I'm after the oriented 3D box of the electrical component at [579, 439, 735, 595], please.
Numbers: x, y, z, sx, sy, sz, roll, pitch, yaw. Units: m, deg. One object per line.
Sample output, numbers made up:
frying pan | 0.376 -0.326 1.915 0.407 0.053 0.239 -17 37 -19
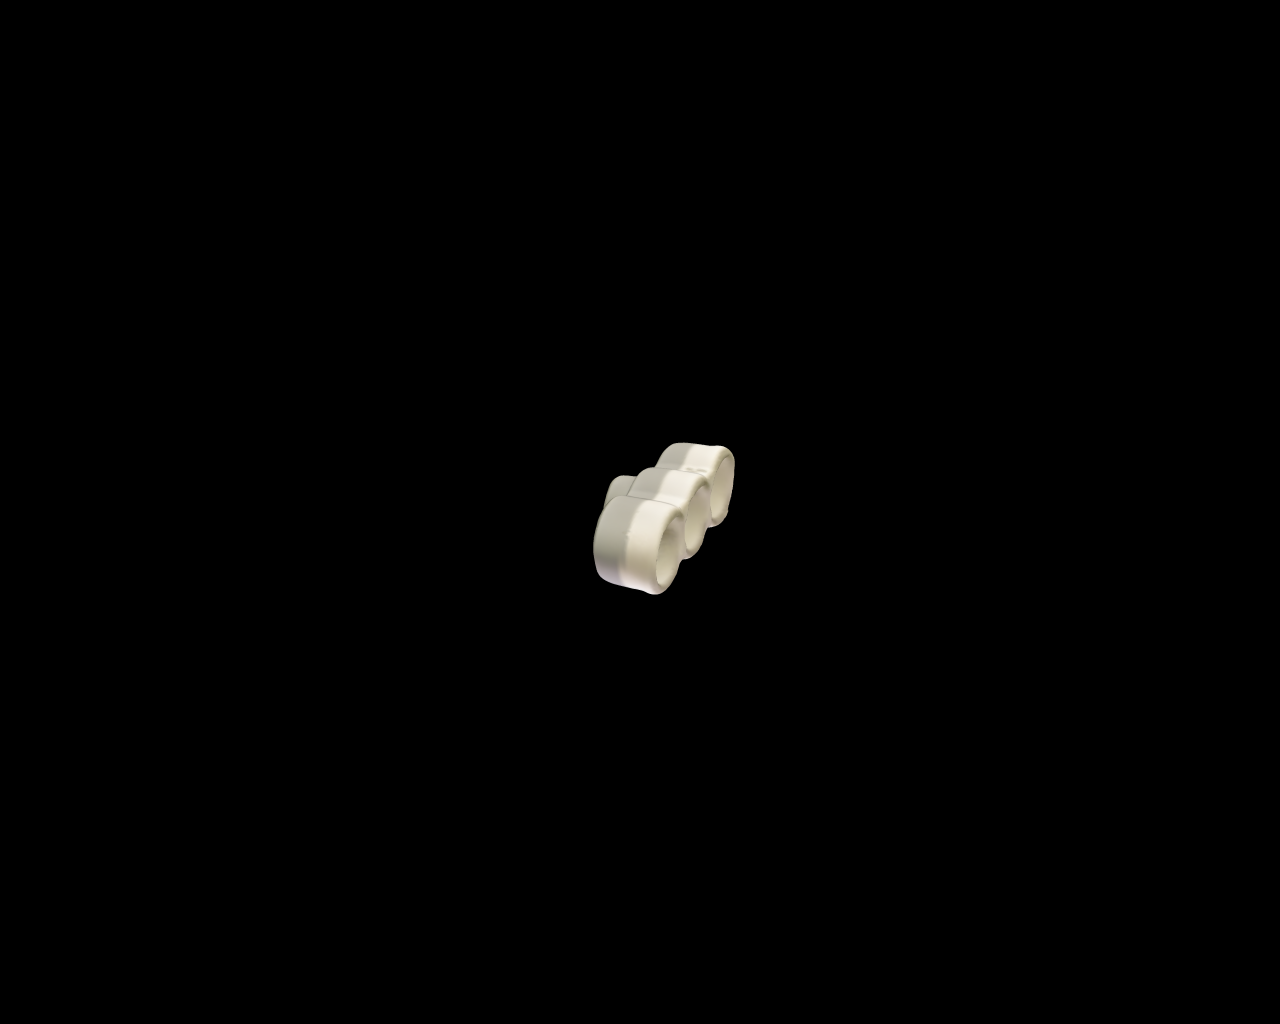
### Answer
electrical component | 0.001 -0.003 0.650 0.074 0.052 0.138 11 29 21
